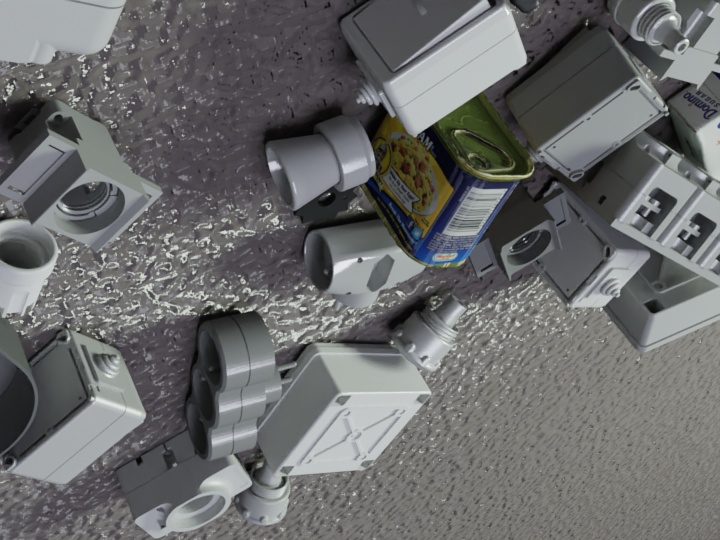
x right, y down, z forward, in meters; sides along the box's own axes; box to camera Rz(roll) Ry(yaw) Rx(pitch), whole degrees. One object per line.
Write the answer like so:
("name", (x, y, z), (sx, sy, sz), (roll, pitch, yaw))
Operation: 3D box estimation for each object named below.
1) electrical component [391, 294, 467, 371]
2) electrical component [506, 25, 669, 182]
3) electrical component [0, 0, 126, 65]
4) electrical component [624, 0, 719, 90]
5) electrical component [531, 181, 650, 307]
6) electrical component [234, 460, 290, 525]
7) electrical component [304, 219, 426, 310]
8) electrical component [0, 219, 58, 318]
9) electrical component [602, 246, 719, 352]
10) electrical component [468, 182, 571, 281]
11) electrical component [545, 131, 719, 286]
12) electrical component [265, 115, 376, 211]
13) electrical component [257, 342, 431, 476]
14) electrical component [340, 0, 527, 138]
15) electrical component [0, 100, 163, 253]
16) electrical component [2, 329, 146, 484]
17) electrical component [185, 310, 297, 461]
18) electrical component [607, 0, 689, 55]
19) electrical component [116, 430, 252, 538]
("electrical component", (0.060, 0.048, 0.872), (0.062, 0.048, 0.048), (-48, 144, 11))
("electrical component", (0.146, -0.110, 0.726), (0.096, 0.061, 0.062), (-37, 148, 21))
("electrical component", (-0.151, -0.130, 0.464), (0.095, 0.053, 0.059), (2, 134, -40))
("electrical component", (0.223, -0.163, 0.731), (0.081, 0.042, 0.063), (2, 131, -41))
("electrical component", (0.176, -0.015, 0.835), (0.061, 0.096, 0.061), (2, 134, -46))
("electrical component", (-0.082, 0.188, 0.942), (0.048, 0.048, 0.062), (-7, 133, -32))
("electrical component", (0.000, 0.000, 0.762), (0.077, 0.043, 0.079), (-11, 141, -29))
("electrical component", (-0.197, 0.000, 0.611), (0.040, 0.040, 0.046), (-5, 144, -34))
("electrical component", (0.253, 0.000, 0.904), (0.109, 0.108, 0.056), (-21, 142, -16))
("electrical component", (0.109, -0.036, 0.784), (0.081, 0.063, 0.042), (-30, 148, -1))
("electrical component", (0.225, -0.054, 0.798), (0.150, 0.089, 0.061), (23, 110, -37))
("electrical component", (-0.024, -0.066, 0.656), (0.055, 0.045, 0.045), (-23, 146, -14))
("electrical component", (-0.016, 0.115, 0.886), (0.109, 0.056, 0.108), (5, 132, -43))
("electrical component", (0.035, -0.128, 0.608), (0.096, 0.061, 0.061), (-33, 147, 3))
("electrical component", (-0.149, -0.051, 0.560), (0.042, 0.063, 0.081), (-42, 146, 13))
("electrical component", (-0.187, 0.088, 0.710), (0.096, 0.061, 0.061), (-39, 146, 12))
("electrical component", (-0.082, 0.084, 0.797), (0.074, 0.052, 0.138), (-12, 142, -27))
("electrical component", (0.187, -0.160, 0.687), (0.035, 0.061, 0.035), (-21, 145, -16))
("electrical component", (-0.139, 0.170, 0.860), (0.089, 0.055, 0.050), (-29, 147, -4))
